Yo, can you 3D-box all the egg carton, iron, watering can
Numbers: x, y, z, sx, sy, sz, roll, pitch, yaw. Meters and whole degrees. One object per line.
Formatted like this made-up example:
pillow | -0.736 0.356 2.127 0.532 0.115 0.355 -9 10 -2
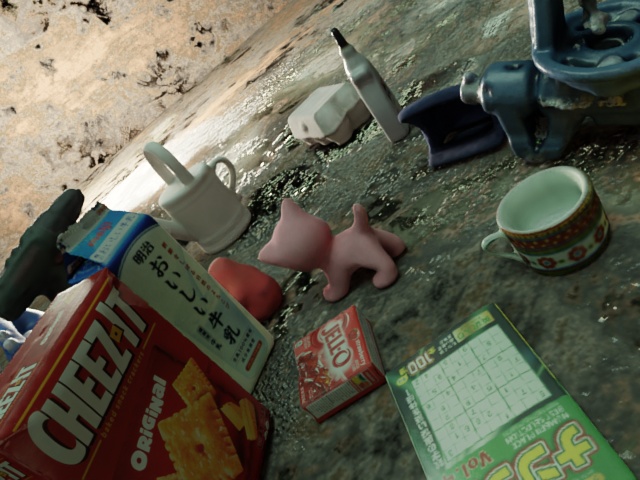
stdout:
egg carton | 0.012 -0.209 0.969 0.107 0.069 0.149 -49 28 -17
iron | -0.482 0.171 0.940 0.119 0.142 0.257 -49 28 -17
watering can | -0.211 -0.071 0.904 0.100 0.194 0.173 -12 38 43

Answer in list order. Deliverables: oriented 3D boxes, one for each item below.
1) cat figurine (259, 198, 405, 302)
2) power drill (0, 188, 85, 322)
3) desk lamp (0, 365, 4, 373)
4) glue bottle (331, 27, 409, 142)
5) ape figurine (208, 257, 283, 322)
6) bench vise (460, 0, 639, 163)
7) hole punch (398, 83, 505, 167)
cat figurine | 0.005 0.002 0.595 0.127 0.118 0.067 -22 31 31
power drill | -0.410 0.060 0.944 0.075 0.209 0.230 -2 45 51
desk lamp | -0.463 0.233 0.739 0.203 0.214 0.117 -51 29 -22
glue bottle | 0.066 -0.220 0.798 0.037 0.173 0.078 -31 28 18
ape figurine | -0.094 0.055 0.672 0.076 0.092 0.078 -14 37 42
bench vise | 0.201 -0.169 0.490 0.207 0.220 0.121 -22 32 32
hole punch | 0.157 -0.153 0.668 0.108 0.091 0.101 -16 35 40
